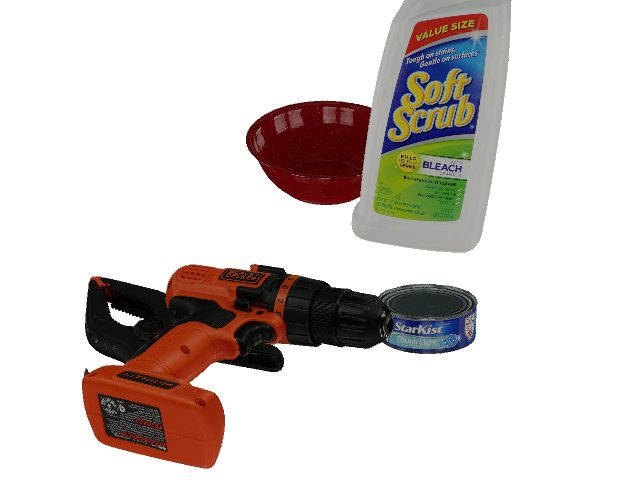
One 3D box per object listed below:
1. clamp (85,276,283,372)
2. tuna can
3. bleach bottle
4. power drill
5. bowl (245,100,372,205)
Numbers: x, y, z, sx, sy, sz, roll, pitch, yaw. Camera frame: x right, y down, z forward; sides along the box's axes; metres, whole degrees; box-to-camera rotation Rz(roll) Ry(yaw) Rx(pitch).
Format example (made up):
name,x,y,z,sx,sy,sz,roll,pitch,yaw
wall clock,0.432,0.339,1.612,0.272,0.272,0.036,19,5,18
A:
name,x,y,z,sx,sy,sz,roll,pitch,yaw
clamp,-0.147,0.092,1.000,0.164,0.036,0.210,-18,40,-30
tuna can,0.090,0.066,0.911,0.086,0.034,0.086,-2,16,0
bleach bottle,0.081,-0.119,0.759,0.103,0.251,0.068,8,26,12
power drill,-0.061,0.081,0.750,0.185,0.057,0.187,6,27,26
bowl,0.005,-0.083,1.085,0.162,0.055,0.162,0,34,0
